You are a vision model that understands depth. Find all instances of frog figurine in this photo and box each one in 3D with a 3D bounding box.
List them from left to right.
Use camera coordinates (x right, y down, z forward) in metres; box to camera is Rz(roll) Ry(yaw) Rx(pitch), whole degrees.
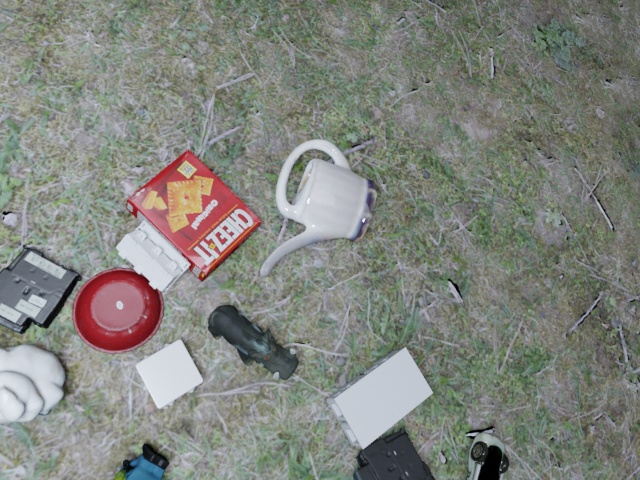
[{"bbox_3d":[-0.476,0.223,0.810,0.137,0.157,0.125,41,63,-2],"label":"frog figurine"}]

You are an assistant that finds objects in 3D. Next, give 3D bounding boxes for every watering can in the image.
[{"bbox_3d":[0.003,-0.056,1.105,0.224,0.102,0.354,20,66,-13],"label":"watering can"}]
